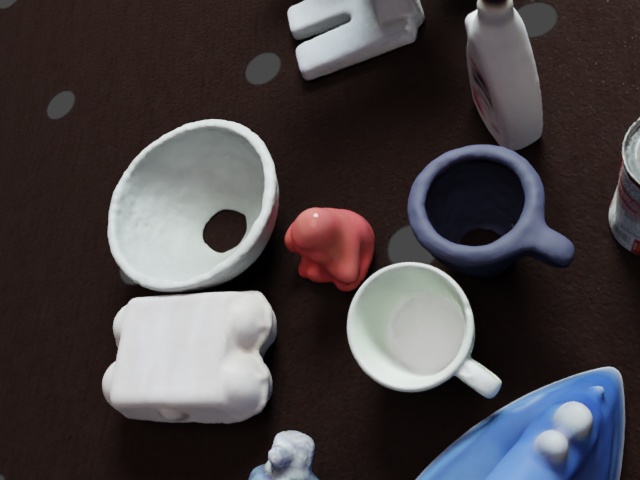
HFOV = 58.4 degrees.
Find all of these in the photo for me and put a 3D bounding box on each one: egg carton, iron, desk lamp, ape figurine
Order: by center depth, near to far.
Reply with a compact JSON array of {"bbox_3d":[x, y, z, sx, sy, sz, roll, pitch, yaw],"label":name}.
[{"bbox_3d":[0.099,0.163,0.327,0.118,0.142,0.258,35,83,30],"label":"iron"},{"bbox_3d":[0.004,0.002,0.464,0.076,0.092,0.077,-34,60,4],"label":"ape figurine"},{"bbox_3d":[-0.108,0.097,0.476,0.150,0.070,0.107,-6,65,18],"label":"egg carton"},{"bbox_3d":[0.036,-0.270,0.502,0.203,0.214,0.118,-19,62,12],"label":"desk lamp"}]

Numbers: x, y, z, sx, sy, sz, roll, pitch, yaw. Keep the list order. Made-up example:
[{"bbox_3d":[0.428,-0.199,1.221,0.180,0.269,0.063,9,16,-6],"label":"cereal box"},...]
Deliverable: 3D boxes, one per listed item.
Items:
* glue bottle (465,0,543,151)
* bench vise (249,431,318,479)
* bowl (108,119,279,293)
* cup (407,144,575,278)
[{"bbox_3d":[0.134,-0.140,0.430,0.037,0.173,0.078,-28,60,7],"label":"glue bottle"},{"bbox_3d":[-0.064,0.214,0.320,0.121,0.220,0.207,-9,64,17],"label":"bench vise"},{"bbox_3d":[-0.104,-0.022,0.525,0.167,0.075,0.167,-8,65,17],"label":"bowl"},{"bbox_3d":[0.128,-0.004,0.417,0.117,0.095,0.092,32,81,29],"label":"cup"}]
